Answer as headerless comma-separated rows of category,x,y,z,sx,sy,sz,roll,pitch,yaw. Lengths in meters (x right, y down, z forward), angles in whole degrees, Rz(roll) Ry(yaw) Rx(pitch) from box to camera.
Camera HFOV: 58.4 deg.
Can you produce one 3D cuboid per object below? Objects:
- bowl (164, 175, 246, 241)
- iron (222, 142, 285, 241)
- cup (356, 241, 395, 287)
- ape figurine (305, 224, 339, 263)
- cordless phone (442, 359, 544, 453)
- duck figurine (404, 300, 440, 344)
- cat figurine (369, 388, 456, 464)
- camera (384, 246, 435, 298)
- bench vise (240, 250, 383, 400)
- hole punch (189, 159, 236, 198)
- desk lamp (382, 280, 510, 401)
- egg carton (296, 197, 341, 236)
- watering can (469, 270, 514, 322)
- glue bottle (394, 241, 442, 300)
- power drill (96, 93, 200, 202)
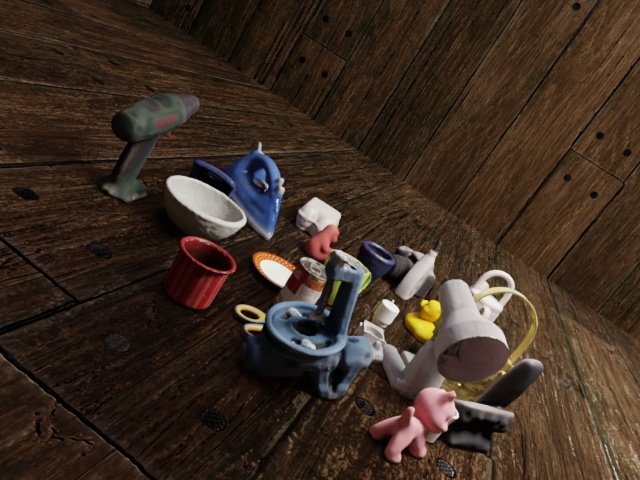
bowl,-0.230,-0.048,1.093,0.168,0.074,0.167,30,18,-10
iron,-0.136,-0.123,1.346,0.119,0.141,0.257,18,23,-39
cup,0.120,0.059,1.381,0.092,0.095,0.118,32,17,-2
ape figurine,0.012,0.005,1.344,0.076,0.092,0.077,25,19,-23
cordless phone,0.284,0.262,0.975,0.148,0.185,0.094,19,22,-37
duck figurine,0.246,0.179,1.293,0.078,0.086,0.104,23,20,-29
cat figurine,0.152,0.263,0.854,0.128,0.117,0.067,12,27,-49
camera,0.228,0.067,1.537,0.137,0.100,0.142,19,22,-37
bench vise,0.014,0.117,0.835,0.208,0.219,0.121,14,25,-46
hole punch,-0.240,-0.128,1.264,0.109,0.091,0.101,31,17,-5
desk lamp,0.212,0.185,1.006,0.118,0.213,0.203,25,19,-23
egg carton,-0.004,-0.056,1.516,0.107,0.069,0.150,33,17,0
watering can,0.412,0.157,1.462,0.101,0.194,0.172,25,19,-23
glue bottle,0.256,0.074,1.447,0.037,0.173,0.078,39,19,20
power drill,-0.322,-0.180,1.064,0.075,0.208,0.230,33,17,2
